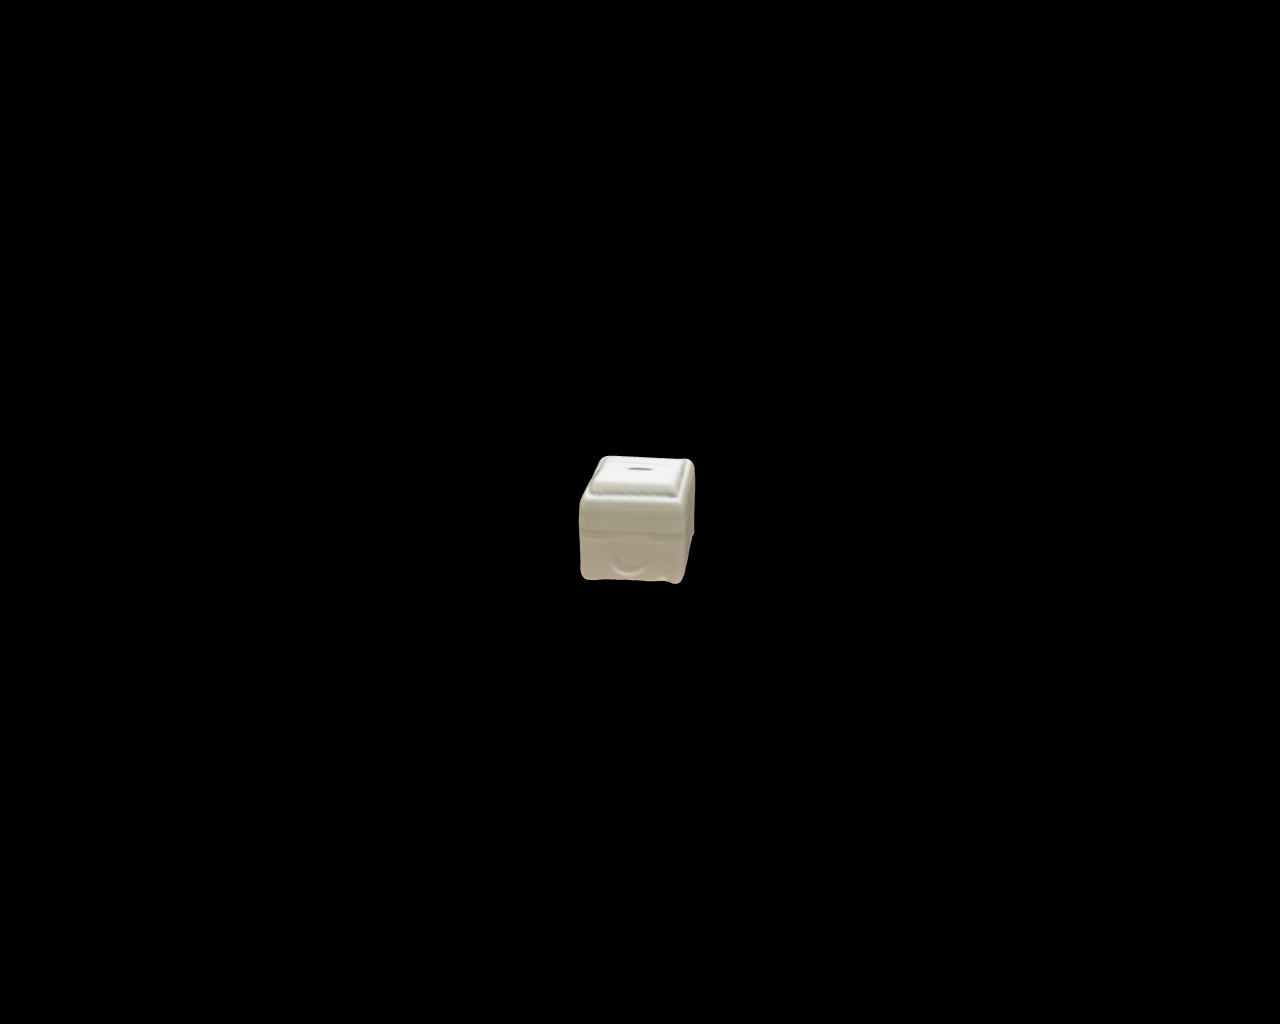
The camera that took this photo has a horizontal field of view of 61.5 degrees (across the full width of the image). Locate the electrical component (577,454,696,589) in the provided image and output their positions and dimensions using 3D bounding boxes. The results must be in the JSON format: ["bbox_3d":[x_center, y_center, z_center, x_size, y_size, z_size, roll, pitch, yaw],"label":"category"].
[{"bbox_3d":[0.001,-0.003,0.650,0.062,0.061,0.096,3,22,7],"label":"electrical component"}]
